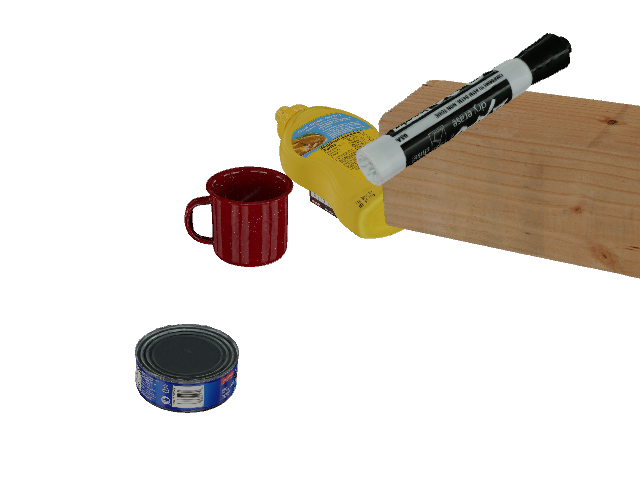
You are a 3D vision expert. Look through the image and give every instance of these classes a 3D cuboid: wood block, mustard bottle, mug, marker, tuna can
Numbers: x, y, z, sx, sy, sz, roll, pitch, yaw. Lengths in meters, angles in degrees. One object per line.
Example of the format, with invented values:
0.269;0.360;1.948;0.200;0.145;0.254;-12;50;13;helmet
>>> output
0.154;-0.049;0.764;0.206;0.090;0.090;13;34;31;wood block
0.018;-0.077;0.993;0.096;0.058;0.192;-27;46;-25;mustard bottle
-0.088;-0.023;1.150;0.117;0.081;0.093;-5;29;-12;mug
0.069;-0.063;0.496;0.121;0.020;0.020;-33;11;-17;marker
-0.111;0.106;0.888;0.086;0.034;0.086;4;27;-2;tuna can

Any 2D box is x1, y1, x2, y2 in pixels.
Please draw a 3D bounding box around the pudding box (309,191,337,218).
0.054;-0.069;1.508;0.113;0.039;0.090;-23;38;-33;pudding box
